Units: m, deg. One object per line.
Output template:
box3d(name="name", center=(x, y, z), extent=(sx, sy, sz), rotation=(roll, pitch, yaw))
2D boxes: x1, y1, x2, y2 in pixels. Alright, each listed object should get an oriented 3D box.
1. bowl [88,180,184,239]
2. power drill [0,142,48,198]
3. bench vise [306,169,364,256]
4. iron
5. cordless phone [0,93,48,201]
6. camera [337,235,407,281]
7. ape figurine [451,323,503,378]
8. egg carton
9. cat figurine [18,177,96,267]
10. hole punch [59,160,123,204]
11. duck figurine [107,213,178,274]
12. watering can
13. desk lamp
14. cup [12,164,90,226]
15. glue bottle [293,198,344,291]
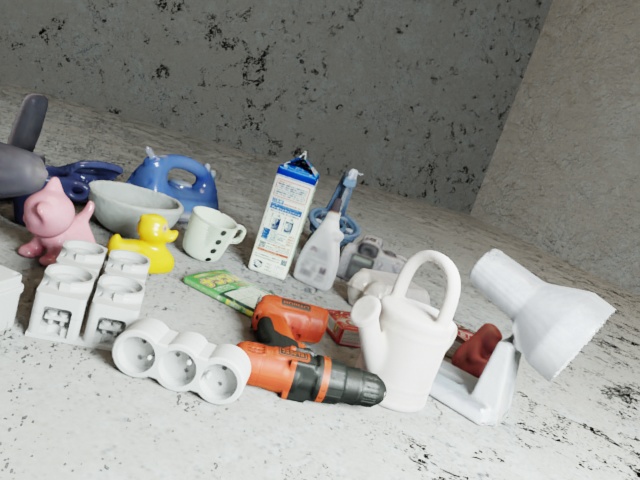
box3d(name="bowl", center=(-0.331, -0.046, 1.016), extent=(0.167, 0.075, 0.167), rotation=(18, 12, -4))
box3d(name="power drill", center=(-0.356, -0.003, 0.469), extent=(0.230, 0.208, 0.075), rotation=(17, 12, -7))
box3d(name="bench vise", center=(0.024, -0.064, 1.281), extent=(0.122, 0.220, 0.206), rotation=(12, 13, -26))
box3d(name="iron", center=(-0.295, -0.117, 1.229), extent=(0.118, 0.141, 0.259), rotation=(26, 14, 32))
box3d(name="cordless phone", center=(-0.535, -0.167, 0.984), extent=(0.094, 0.185, 0.147), rotation=(19, 12, 2))
box3d(name="camera", center=(0.119, 0.043, 1.231), extent=(0.143, 0.101, 0.137), rotation=(20, 12, 7))
box3d(name="ape figurine", center=(0.247, 0.171, 0.872), extent=(0.076, 0.092, 0.078), rotation=(26, 14, 31))
box3d(name="egg carton", center=(0.125, 0.103, 1.049), extent=(0.151, 0.069, 0.107), rotation=(10, 15, -35))
box3d(name="cat figurine", center=(-0.358, -0.027, 0.789), extent=(0.067, 0.118, 0.128), rotation=(22, 13, 16))
box3d(name="hole punch", center=(-0.460, -0.123, 1.126), extent=(0.100, 0.091, 0.109), rotation=(26, 14, 33))
box3d(name="duck figurine", center=(-0.268, 0.000, 0.880), extent=(0.105, 0.086, 0.077), rotation=(11, 14, -30))
box3d(name="watering can", center=(0.112, 0.107, 0.713), extent=(0.100, 0.194, 0.173), rotation=(25, 14, 29))
box3d(name="desk lamp", center=(0.245, 0.132, 0.750), extent=(0.202, 0.213, 0.118), rotation=(26, 14, 31))
box3d(name="cup", center=(-0.429, -0.064, 0.902), extent=(0.118, 0.095, 0.091), rotation=(15, 12, -14))
box3d(name="glue bottle", center=(0.010, 0.004, 1.068), extent=(0.078, 0.173, 0.037), rotation=(23, 13, 20))
